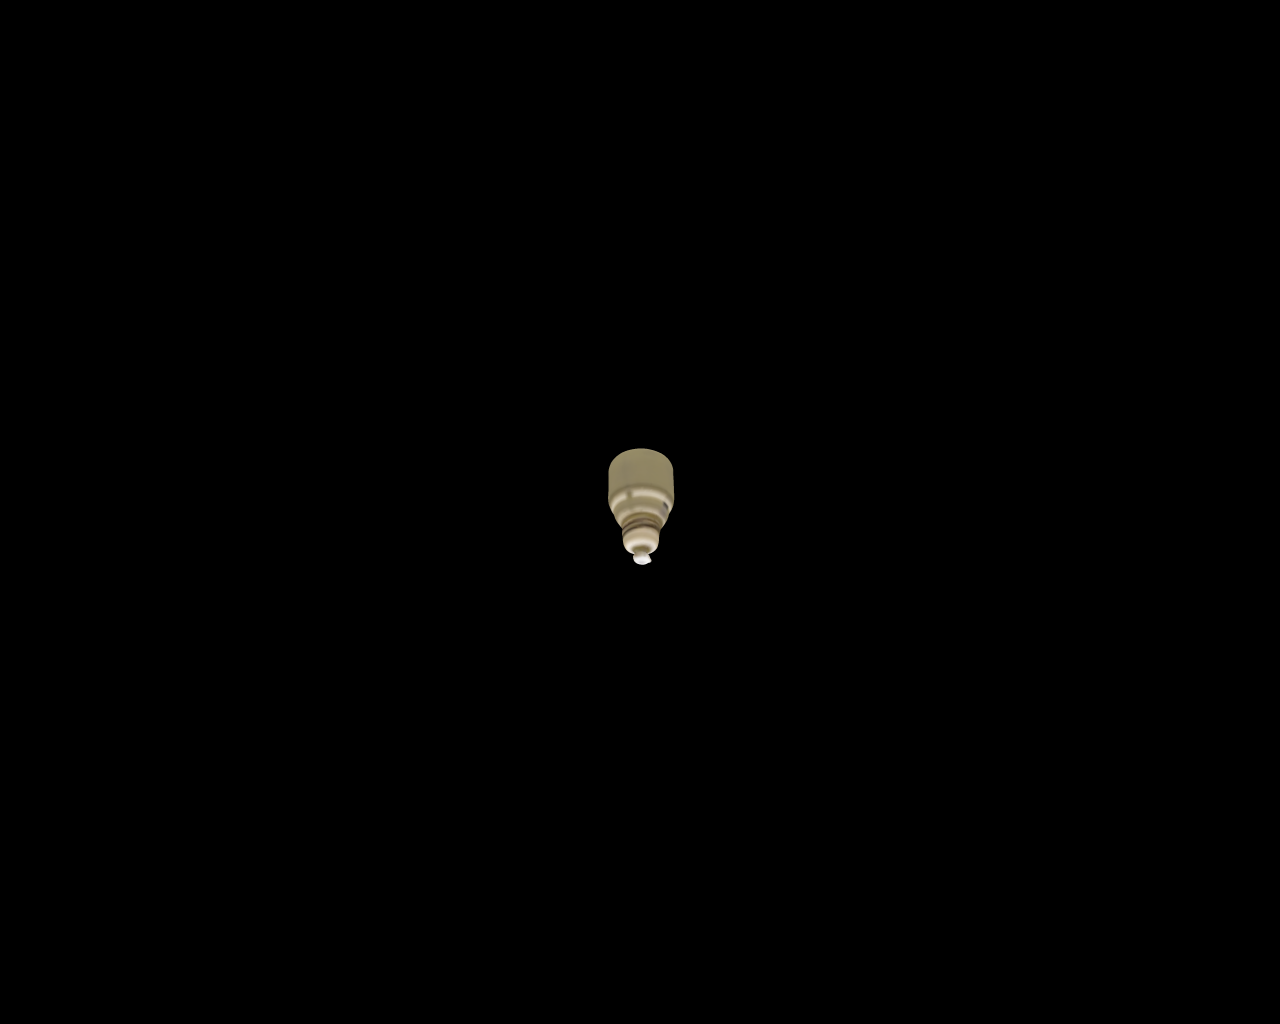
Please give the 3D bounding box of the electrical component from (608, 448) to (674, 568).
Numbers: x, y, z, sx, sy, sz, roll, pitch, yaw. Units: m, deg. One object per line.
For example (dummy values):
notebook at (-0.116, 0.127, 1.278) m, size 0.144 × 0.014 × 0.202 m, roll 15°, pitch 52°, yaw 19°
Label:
electrical component at (0.001, -0.003, 0.650) m, size 0.040 × 0.078 × 0.040 m, roll 0°, pitch -34°, yaw 0°
